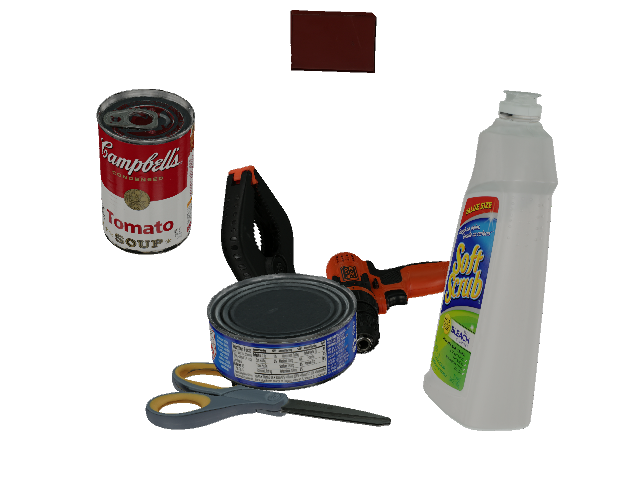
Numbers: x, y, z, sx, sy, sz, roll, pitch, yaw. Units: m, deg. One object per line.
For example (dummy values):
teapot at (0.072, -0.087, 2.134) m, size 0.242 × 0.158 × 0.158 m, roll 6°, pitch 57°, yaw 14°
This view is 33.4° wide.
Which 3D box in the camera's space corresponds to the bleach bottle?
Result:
bleach bottle at (0.134, 0.012, 0.815) m, size 0.068 × 0.251 × 0.103 m, roll 1°, pitch 13°, yaw -17°

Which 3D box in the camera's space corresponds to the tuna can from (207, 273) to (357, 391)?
tuna can at (-0.021, 0.051, 0.613) m, size 0.086 × 0.034 × 0.086 m, roll -2°, pitch 23°, yaw 1°

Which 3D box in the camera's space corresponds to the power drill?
power drill at (0.103, 0.062, 1.193) m, size 0.187 × 0.057 × 0.184 m, roll -4°, pitch 28°, yaw -4°

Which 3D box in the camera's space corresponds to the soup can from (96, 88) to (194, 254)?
soup can at (-0.126, -0.049, 0.772) m, size 0.068 × 0.102 × 0.068 m, roll 4°, pitch 39°, yaw -4°

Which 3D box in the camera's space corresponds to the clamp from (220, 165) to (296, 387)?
clamp at (-0.046, 0.032, 1.031) m, size 0.036 × 0.210 × 0.164 m, roll -10°, pitch 0°, yaw 33°

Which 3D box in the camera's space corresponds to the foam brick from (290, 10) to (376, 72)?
foam brick at (0.011, -0.181, 0.970) m, size 0.078 × 0.051 × 0.053 m, roll 2°, pitch 16°, yaw -1°

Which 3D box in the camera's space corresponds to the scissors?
scissors at (-0.053, 0.133, 0.822) m, size 0.202 × 0.016 × 0.096 m, roll 13°, pitch 29°, yaw 40°
